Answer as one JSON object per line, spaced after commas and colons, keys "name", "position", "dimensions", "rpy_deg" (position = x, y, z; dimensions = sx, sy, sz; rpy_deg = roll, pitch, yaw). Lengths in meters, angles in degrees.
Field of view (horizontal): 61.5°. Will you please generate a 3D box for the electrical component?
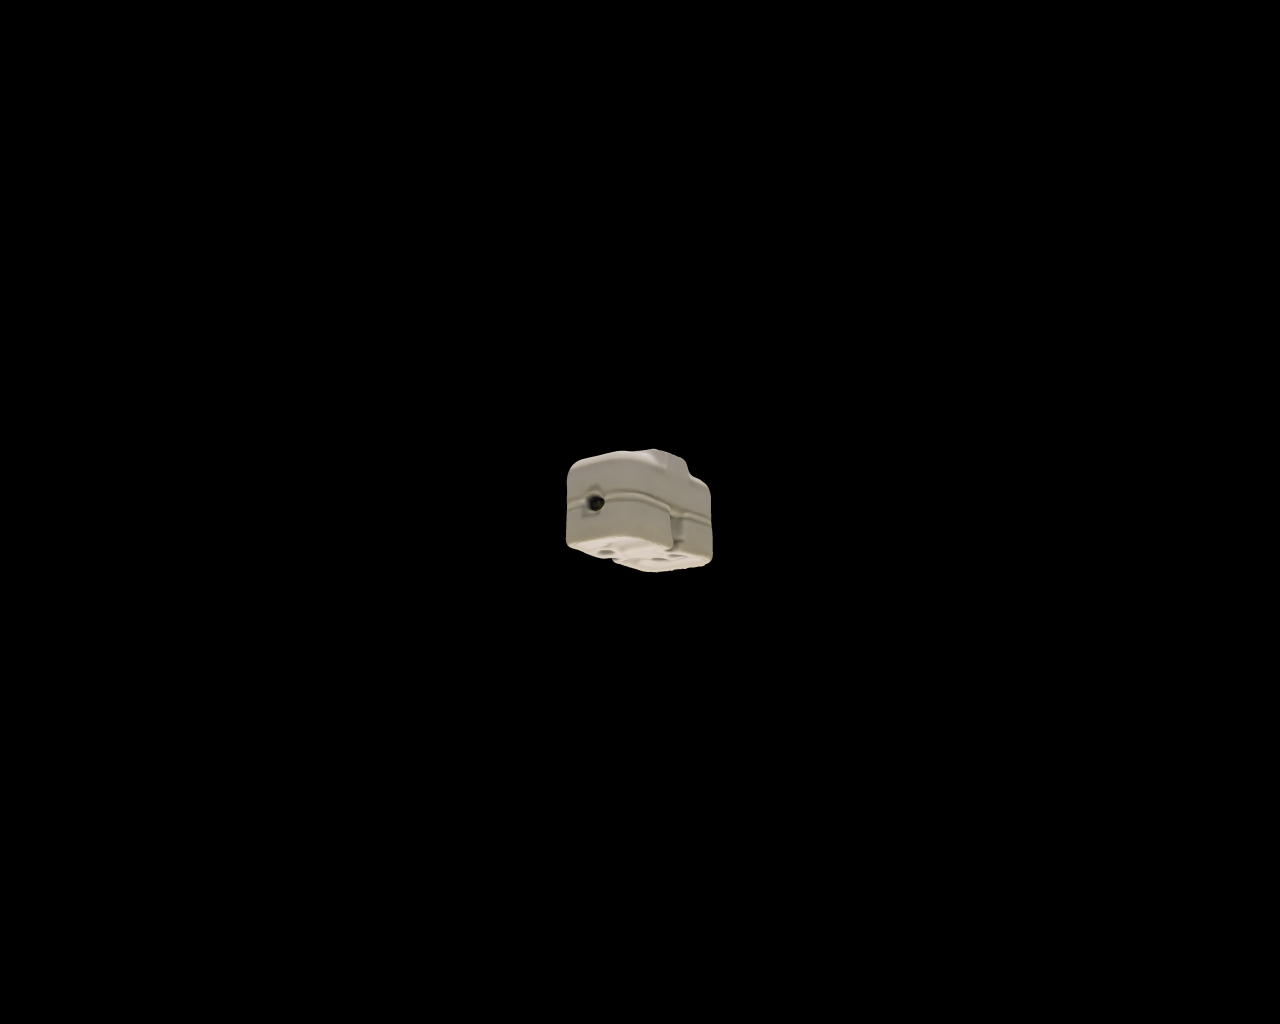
{"name": "electrical component", "position": [0.001, -0.003, 0.650], "dimensions": [0.053, 0.059, 0.095], "rpy_deg": [-11, -19, 34]}
